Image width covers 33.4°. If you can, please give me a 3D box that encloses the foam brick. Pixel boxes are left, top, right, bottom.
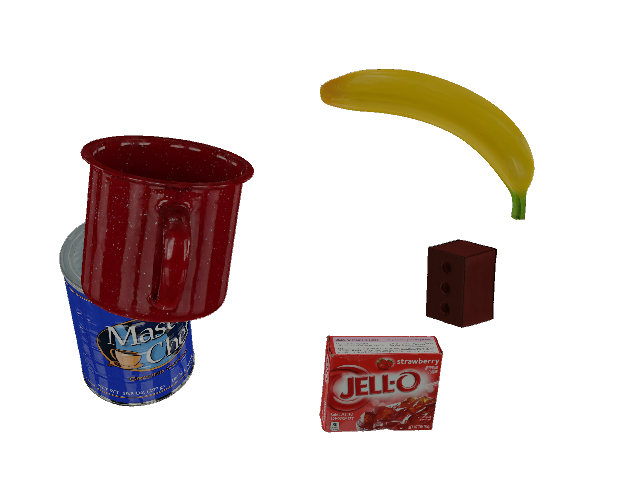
[{"bbox_3d":[0.145,0.044,1.100,0.051,0.078,0.053,-14,21,-41],"label":"foam brick"}]

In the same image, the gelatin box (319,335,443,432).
[{"bbox_3d":[0.046,0.112,0.831,0.089,0.073,0.030,0,28,-7],"label":"gelatin box"}]

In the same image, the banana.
[{"bbox_3d":[0.098,-0.094,0.856,0.198,0.069,0.037,31,1,-1],"label":"banana"}]

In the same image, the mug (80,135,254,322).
[{"bbox_3d":[-0.084,-0.002,0.576,0.093,0.081,0.117,3,19,-18],"label":"mug"}]

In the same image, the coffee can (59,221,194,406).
[{"bbox_3d":[-0.164,0.060,0.923,0.103,0.140,0.103,1,43,-1],"label":"coffee can"}]
